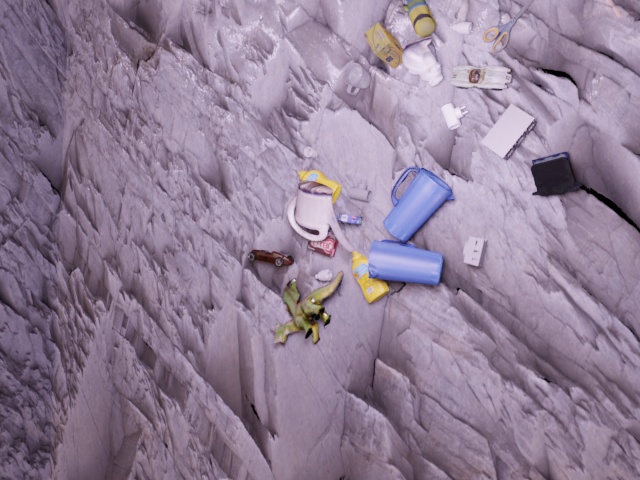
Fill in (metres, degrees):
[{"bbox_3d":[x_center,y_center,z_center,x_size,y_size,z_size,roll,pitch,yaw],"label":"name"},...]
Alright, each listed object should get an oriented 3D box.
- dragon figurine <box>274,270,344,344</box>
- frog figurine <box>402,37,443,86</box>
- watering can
[{"bbox_3d":[-0.063,0.239,1.960,0.246,0.406,0.122,36,16,37],"label":"dragon figurine"},{"bbox_3d":[0.353,-0.605,1.780,0.123,0.159,0.137,-15,3,-25],"label":"frog figurine"},{"bbox_3d":[0.006,-0.095,1.887,0.350,0.221,0.105,22,23,40],"label":"watering can"}]
